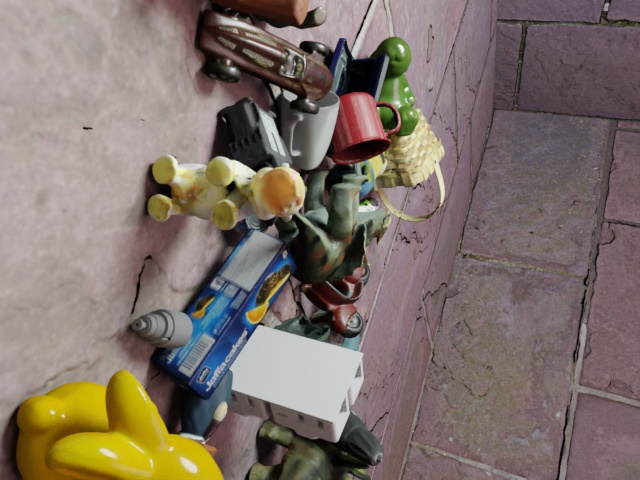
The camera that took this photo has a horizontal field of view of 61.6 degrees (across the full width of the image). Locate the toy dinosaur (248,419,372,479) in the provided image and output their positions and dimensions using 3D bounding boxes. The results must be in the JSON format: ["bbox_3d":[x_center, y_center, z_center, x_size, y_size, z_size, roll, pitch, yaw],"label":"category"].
[{"bbox_3d":[-0.011,0.369,0.887,0.471,0.199,0.105,-8,104,-70],"label":"toy dinosaur"}]

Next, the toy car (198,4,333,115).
[{"bbox_3d":[-0.054,-0.212,0.634,0.202,0.053,0.089,9,95,-51],"label":"toy car"}]

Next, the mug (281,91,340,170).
[{"bbox_3d":[-0.021,-0.151,0.768,0.109,0.081,0.107,-61,161,-50],"label":"mug"}]

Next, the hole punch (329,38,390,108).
[{"bbox_3d":[0.049,-0.261,0.905,0.116,0.092,0.142,153,-50,-74],"label":"hole punch"}]

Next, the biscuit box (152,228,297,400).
[{"bbox_3d":[-0.108,0.085,0.643,0.202,0.059,0.062,-56,152,-24],"label":"biscuit box"}]

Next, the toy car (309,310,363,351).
[{"bbox_3d":[0.018,0.184,1.006,0.102,0.109,0.162,63,30,-31],"label":"toy car"}]

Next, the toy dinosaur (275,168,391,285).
[{"bbox_3d":[0.002,-0.001,0.801,0.405,0.131,0.192,-36,130,-66],"label":"toy dinosaur"}]

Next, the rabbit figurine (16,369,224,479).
[{"bbox_3d":[-0.158,0.178,0.454,0.122,0.173,0.162,-54,152,-40],"label":"rabbit figurine"}]

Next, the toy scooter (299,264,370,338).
[{"bbox_3d":[0.024,0.080,0.980,0.135,0.075,0.184,31,43,-22],"label":"toy scooter"}]

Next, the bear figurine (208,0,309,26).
[{"bbox_3d":[-0.059,-0.327,0.520,0.195,0.132,0.120,-70,160,-5],"label":"bear figurine"}]

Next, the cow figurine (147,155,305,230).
[{"bbox_3d":[-0.081,-0.046,0.543,0.098,0.168,0.068,-7,102,-66],"label":"cow figurine"}]

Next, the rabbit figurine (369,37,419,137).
[{"bbox_3d":[0.136,-0.301,1.009,0.159,0.121,0.170,-79,178,-46],"label":"rabbit figurine"}]

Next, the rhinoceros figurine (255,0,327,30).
[{"bbox_3d":[-0.017,-0.346,0.647,0.073,0.112,0.190,17,98,-41],"label":"rhinoceros figurine"}]

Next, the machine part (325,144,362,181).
[{"bbox_3d":[0.029,-0.149,0.893,0.138,0.039,0.084,23,65,-51],"label":"machine part"}]

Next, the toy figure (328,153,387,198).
[{"bbox_3d":[0.072,-0.135,1.011,0.180,0.082,0.089,-49,146,-48],"label":"toy figure"}]

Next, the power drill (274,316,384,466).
[{"bbox_3d":[0.004,0.232,0.861,0.086,0.232,0.207,-34,117,-25],"label":"power drill"}]

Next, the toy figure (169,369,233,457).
[{"bbox_3d":[-0.147,0.227,0.644,0.058,0.064,0.154,23,77,-26],"label":"toy figure"}]

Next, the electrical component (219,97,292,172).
[{"bbox_3d":[-0.069,-0.102,0.638,0.075,0.048,0.119,6,63,-69],"label":"electrical component"}]
